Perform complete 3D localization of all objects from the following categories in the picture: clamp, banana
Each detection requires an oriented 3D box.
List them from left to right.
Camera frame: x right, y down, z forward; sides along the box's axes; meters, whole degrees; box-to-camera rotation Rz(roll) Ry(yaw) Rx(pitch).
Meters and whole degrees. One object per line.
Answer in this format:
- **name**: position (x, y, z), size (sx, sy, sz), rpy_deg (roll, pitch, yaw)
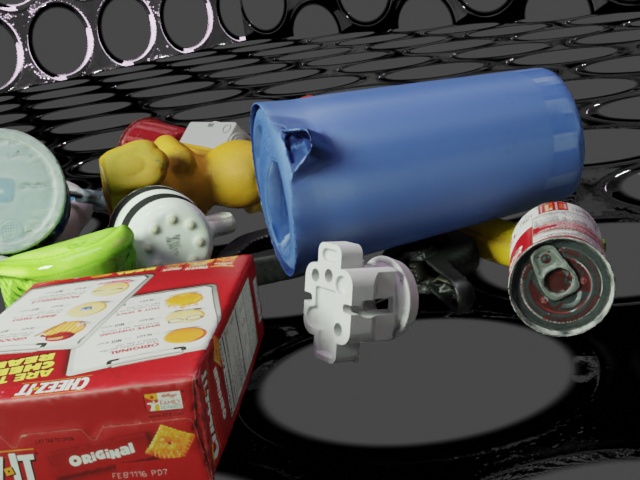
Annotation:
- **clamp**: position (-0.006, 0.001, 0.942), size (0.165, 0.036, 0.209), rpy_deg (5, 22, 40)
- **clamp**: position (0.066, 0.024, 0.819), size (0.120, 0.039, 0.171), rpy_deg (1, 13, 14)
- **banana**: position (0.149, -0.004, 0.887), size (0.069, 0.037, 0.198), rpy_deg (3, 10, -25)

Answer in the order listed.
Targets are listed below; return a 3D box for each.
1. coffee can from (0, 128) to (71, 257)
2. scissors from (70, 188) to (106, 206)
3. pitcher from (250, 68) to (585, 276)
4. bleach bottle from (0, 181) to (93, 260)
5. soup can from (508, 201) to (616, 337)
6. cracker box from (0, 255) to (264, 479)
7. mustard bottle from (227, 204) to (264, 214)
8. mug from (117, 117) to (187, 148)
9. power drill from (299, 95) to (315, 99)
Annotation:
- **coffee can**: position (-0.272, -0.037, 0.933), size (0.102, 0.103, 0.140), rpy_deg (-11, 0, -11)
- **scissors**: position (-0.228, -0.040, 1.126), size (0.096, 0.016, 0.201), rpy_deg (20, 8, 25)
- **pitcher**: position (0.071, -0.057, 0.832), size (0.242, 0.145, 0.149), rpy_deg (-12, 26, -12)
- **bleach bottle**: position (-0.305, -0.024, 1.132), size (0.102, 0.068, 0.251), rpy_deg (10, 13, -3)
- **soup can**: position (0.164, 0.017, 0.734), size (0.068, 0.068, 0.102), rpy_deg (-5, 15, 12)
- **cracker box**: position (-0.129, 0.080, 0.657), size (0.164, 0.072, 0.213), rpy_deg (-7, 16, 7)
- **mustard bottle**: position (-0.012, -0.064, 1.144), size (0.191, 0.058, 0.096), rpy_deg (-14, 21, -23)
- **mug**: position (-0.199, -0.094, 1.324), size (0.082, 0.093, 0.117), rpy_deg (15, 58, 46)
- **power drill**: position (0.047, -0.104, 1.082), size (0.188, 0.057, 0.184), rpy_deg (13, 27, 33)
